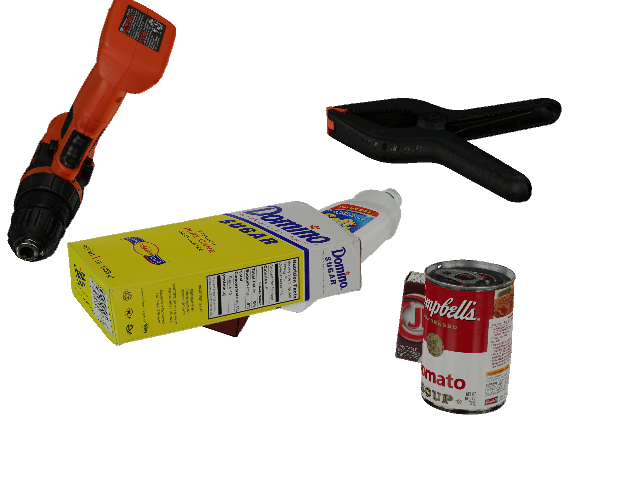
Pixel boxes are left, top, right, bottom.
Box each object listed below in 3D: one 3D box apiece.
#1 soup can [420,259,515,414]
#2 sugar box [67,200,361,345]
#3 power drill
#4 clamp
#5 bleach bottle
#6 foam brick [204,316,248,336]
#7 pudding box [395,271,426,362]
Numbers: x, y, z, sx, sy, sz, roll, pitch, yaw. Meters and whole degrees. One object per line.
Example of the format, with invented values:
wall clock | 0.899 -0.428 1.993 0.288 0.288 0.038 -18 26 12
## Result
soup can | 0.111 0.073 0.814 0.068 0.102 0.068 1 16 0
sugar box | -0.070 0.017 0.715 0.176 0.048 0.093 -14 26 -25
power drill | -0.189 -0.091 0.862 0.057 0.188 0.184 28 33 -21
clamp | 0.109 -0.099 0.958 0.210 0.036 0.164 14 36 23
bleach bottle | 0.015 -0.004 1.299 0.103 0.068 0.250 20 37 29
foam brick | -0.107 0.051 1.053 0.078 0.051 0.053 18 33 8
pudding box | 0.140 0.088 1.127 0.113 0.090 0.039 9 22 11
